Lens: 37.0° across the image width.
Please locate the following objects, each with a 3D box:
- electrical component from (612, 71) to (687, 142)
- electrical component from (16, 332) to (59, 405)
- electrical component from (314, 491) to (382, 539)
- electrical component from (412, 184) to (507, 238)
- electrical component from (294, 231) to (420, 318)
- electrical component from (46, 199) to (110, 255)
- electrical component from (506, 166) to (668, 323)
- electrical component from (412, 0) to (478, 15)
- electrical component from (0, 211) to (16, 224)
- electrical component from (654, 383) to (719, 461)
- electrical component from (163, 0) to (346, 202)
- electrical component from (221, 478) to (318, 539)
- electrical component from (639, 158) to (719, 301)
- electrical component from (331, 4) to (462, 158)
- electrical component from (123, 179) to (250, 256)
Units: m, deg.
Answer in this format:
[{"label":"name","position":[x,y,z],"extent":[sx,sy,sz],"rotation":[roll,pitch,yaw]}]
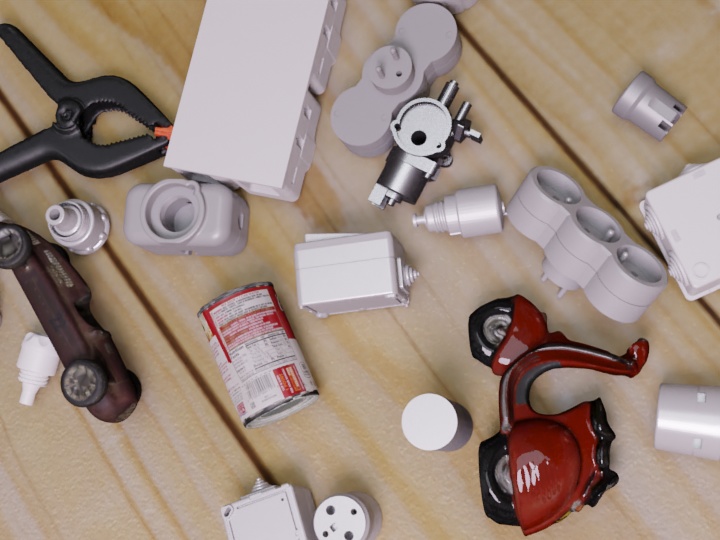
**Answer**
[{"label":"electrical component","position":[0.231,-0.129,0.855],"extent":[0.046,0.040,0.040],"rotation":[39,90,10]},{"label":"electrical component","position":[-0.281,0.086,0.932],"extent":[0.035,0.035,0.061],"rotation":[15,86,15]},{"label":"electrical component","position":[-0.010,0.196,0.841],"extent":[0.045,0.055,0.045],"rotation":[-2,80,12]},{"label":"electrical component","position":[0.082,-0.046,0.872],"extent":[0.078,0.040,0.040],"rotation":[-8,78,11]},{"label":"electrical component","position":[0.000,0.000,0.870],"extent":[0.096,0.062,0.061],"rotation":[-8,78,11]},{"label":"electrical component","position":[-0.250,-0.041,0.933],"extent":[0.048,0.062,0.048],"rotation":[-2,80,12]},{"label":"electrical component","position":[0.167,-0.010,0.840],"extent":[0.138,0.052,0.073],"rotation":[48,132,21]},{"label":"electrical component","position":[0.070,-0.259,0.907],"extent":[0.080,0.051,0.080],"rotation":[-2,80,12]},{"label":"electrical component","position":[-0.346,-0.028,0.944],"extent":[0.051,0.080,0.080],"rotation":[35,89,11]},{"label":"electrical component","position":[0.245,0.111,0.801],"extent":[0.047,0.055,0.055],"rotation":[5,81,17]},{"label":"electrical component","position":[-0.086,-0.161,0.919],"extent":[0.105,0.060,0.186],"rotation":[12,83,14]},{"label":"electrical component","position":[-0.064,0.212,0.851],"extent":[0.062,0.061,0.096],"rotation":[-22,69,10]},{"label":"electrical component","position":[0.274,-0.036,0.823],"extent":[0.100,0.048,0.099],"rotation":[-25,76,7]},{"label":"electrical component","position":[0.027,-0.161,0.887],"extent":[0.052,0.074,0.138],"rotation":[38,90,16]},{"label":"electrical component","position":[-0.149,-0.044,0.913],"extent":[0.095,0.059,0.053],"rotation":[1,80,13]}]
